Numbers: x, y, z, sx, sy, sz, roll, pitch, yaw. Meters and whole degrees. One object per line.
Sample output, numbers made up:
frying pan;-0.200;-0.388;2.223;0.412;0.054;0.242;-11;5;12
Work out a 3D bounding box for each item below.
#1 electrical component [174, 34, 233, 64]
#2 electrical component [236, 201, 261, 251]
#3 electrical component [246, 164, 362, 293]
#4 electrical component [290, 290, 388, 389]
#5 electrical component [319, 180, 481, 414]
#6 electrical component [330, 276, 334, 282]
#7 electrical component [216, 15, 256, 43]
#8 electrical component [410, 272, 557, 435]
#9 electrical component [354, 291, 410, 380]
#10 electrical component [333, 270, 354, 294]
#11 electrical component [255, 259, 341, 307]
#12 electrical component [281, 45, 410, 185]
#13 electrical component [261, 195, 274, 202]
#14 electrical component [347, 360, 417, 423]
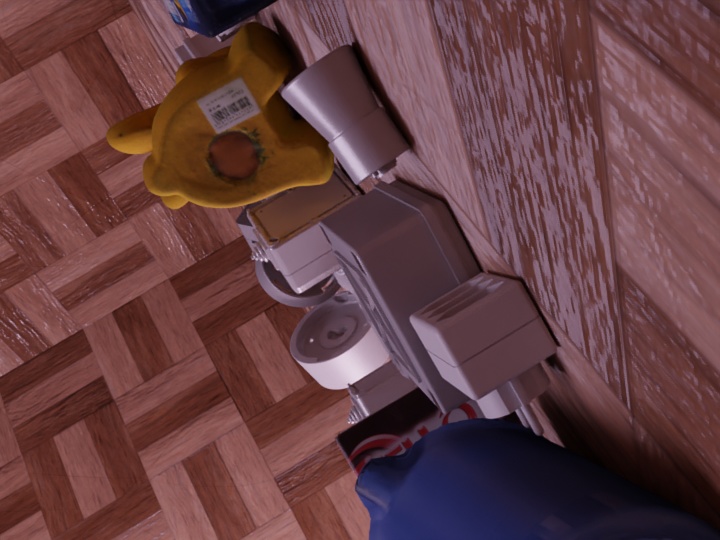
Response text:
electrical component;-0.120;-0.171;1.001;0.113;0.057;0.078;54;172;45
electrical component;-0.071;-0.045;1.068;0.089;0.050;0.055;12;147;29
electrical component;-0.039;-0.028;0.837;0.061;0.096;0.061;52;172;51
electrical component;-0.015;0.080;1.167;0.060;0.108;0.108;56;177;-32
electrical component;0.032;0.012;0.613;0.108;0.056;0.109;61;174;-16
electrical component;-0.038;-0.015;1.208;0.046;0.040;0.040;55;177;-23
electrical component;-0.106;-0.200;0.811;0.046;0.040;0.040;54;175;-8
electrical component;0.068;0.047;0.527;0.076;0.047;0.066;60;175;-7
electrical component;0.035;0.031;0.719;0.080;0.051;0.080;58;174;9
electrical component;0.000;0.000;0.911;0.043;0.043;0.062;54;174;42
electrical component;-0.062;-0.010;1.147;0.099;0.099;0.064;59;168;7
electrical component;-0.005;-0.077;0.556;0.065;0.044;0.044;55;175;-3
electrical component;-0.070;-0.096;0.926;0.108;0.060;0.108;58;175;9
electrical component;0.035;0.108;0.888;0.061;0.096;0.062;60;174;-6
